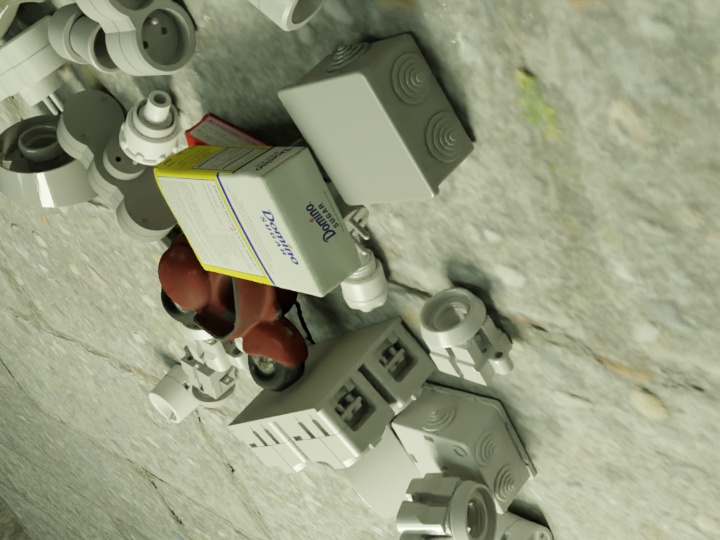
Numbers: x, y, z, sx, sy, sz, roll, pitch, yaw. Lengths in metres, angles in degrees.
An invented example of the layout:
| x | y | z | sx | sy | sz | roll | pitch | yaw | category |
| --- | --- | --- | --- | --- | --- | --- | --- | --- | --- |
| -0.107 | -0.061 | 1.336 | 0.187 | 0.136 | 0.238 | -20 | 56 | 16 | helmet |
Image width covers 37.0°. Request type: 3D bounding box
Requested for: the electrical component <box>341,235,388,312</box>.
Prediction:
| x | y | z | sx | sy | sz | roll | pitch | yaw | category |
| --- | --- | --- | --- | --- | --- | --- | --- | --- | --- |
| 0.000 | 0.000 | 0.803 | 0.035 | 0.035 | 0.061 | 22 | 142 | 36 | electrical component |

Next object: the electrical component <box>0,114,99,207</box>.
| x | y | z | sx | sy | sz | roll | pitch | yaw | category |
| --- | --- | --- | --- | --- | --- | --- | --- | --- | --- |
| -0.285 | -0.097 | 0.987 | 0.099 | 0.099 | 0.064 | 28 | 142 | 28 | electrical component |

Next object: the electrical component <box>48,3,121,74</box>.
| x | y | z | sx | sy | sz | roll | pitch | yaw | category |
| --- | --- | --- | --- | --- | --- | --- | --- | --- | --- |
| -0.206 | -0.178 | 0.824 | 0.055 | 0.045 | 0.045 | 23 | 146 | 35 | electrical component |

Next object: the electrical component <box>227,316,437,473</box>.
| x | y | z | sx | sy | sz | roll | pitch | yaw | category |
| --- | --- | --- | --- | --- | --- | --- | --- | --- | --- |
| -0.025 | 0.110 | 0.908 | 0.060 | 0.105 | 0.186 | 49 | 152 | -10 | electrical component |

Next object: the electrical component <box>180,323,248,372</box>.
| x | y | z | sx | sy | sz | roll | pitch | yaw | category |
| --- | --- | --- | --- | --- | --- | --- | --- | --- | --- |
| -0.141 | 0.056 | 1.041 | 0.078 | 0.058 | 0.057 | 24 | 149 | 34 | electrical component |

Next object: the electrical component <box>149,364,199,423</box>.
| x | y | z | sx | sy | sz | roll | pitch | yaw | category |
| --- | --- | --- | --- | --- | --- | --- | --- | --- | --- |
| -0.216 | 0.147 | 1.273 | 0.055 | 0.047 | 0.055 | 32 | 150 | 21 | electrical component |

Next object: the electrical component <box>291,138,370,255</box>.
| x | y | z | sx | sy | sz | roll | pitch | yaw | category |
| --- | --- | --- | --- | --- | --- | --- | --- | --- | --- |
| -0.020 | -0.042 | 0.755 | 0.079 | 0.043 | 0.077 | 45 | 154 | 22 | electrical component |

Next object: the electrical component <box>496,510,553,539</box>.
| x | y | z | sx | sy | sz | roll | pitch | yaw | category |
| --- | --- | --- | --- | --- | --- | --- | --- | --- | --- |
| 0.131 | 0.239 | 0.931 | 0.047 | 0.055 | 0.055 | 19 | 143 | 45 | electrical component |

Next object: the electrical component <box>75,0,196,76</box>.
| x | y | z | sx | sy | sz | roll | pitch | yaw | category |
| --- | --- | --- | --- | --- | --- | --- | --- | --- | --- |
| -0.177 | -0.198 | 0.750 | 0.074 | 0.052 | 0.138 | 9 | 136 | 47 | electrical component |

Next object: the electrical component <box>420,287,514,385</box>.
| x | y | z | sx | sy | sz | roll | pitch | yaw | category |
| --- | --- | --- | --- | --- | --- | --- | --- | --- | --- |
| 0.072 | 0.045 | 0.759 | 0.066 | 0.048 | 0.055 | 14 | 147 | 44 | electrical component |

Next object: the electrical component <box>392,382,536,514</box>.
| x | y | z | sx | sy | sz | roll | pitch | yaw | category |
| --- | --- | --- | --- | --- | --- | --- | --- | --- | --- |
| 0.083 | 0.145 | 0.873 | 0.100 | 0.048 | 0.099 | 9 | 136 | 47 | electrical component |

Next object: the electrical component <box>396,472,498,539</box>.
| x | y | z | sx | sy | sz | roll | pitch | yaw | category |
| --- | --- | --- | --- | --- | --- | --- | --- | --- | --- |
| 0.069 | 0.191 | 0.827 | 0.057 | 0.078 | 0.058 | -9 | 126 | 34 | electrical component |

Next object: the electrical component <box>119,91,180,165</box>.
| x | y | z | sx | sy | sz | roll | pitch | yaw | category |
| --- | --- | --- | --- | --- | --- | --- | --- | --- | --- |
| -0.164 | -0.117 | 0.853 | 0.048 | 0.048 | 0.062 | 41 | 145 | 6 | electrical component |

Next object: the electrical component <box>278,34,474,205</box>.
| x | y | z | sx | sy | sz | roll | pitch | yaw | category |
| --- | --- | --- | --- | --- | --- | --- | --- | --- | --- |
| 0.011 | -0.090 | 0.651 | 0.100 | 0.048 | 0.099 | 0 | 129 | 53 | electrical component |

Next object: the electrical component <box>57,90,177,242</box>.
| x | y | z | sx | sy | sz | roll | pitch | yaw | category |
| --- | --- | --- | --- | --- | --- | --- | --- | --- | --- |
| -0.199 | -0.093 | 0.909 | 0.138 | 0.052 | 0.074 | 54 | 153 | -2 | electrical component |

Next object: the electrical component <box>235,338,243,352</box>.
| x | y | z | sx | sy | sz | roll | pitch | yaw | category |
| --- | --- | --- | --- | --- | --- | --- | --- | --- | --- |
| -0.099 | 0.048 | 0.995 | 0.040 | 0.040 | 0.046 | 26 | 141 | 31 | electrical component |

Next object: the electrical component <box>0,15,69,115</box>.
| x | y | z | sx | sy | sz | roll | pitch | yaw | category |
| --- | --- | --- | --- | --- | --- | --- | --- | --- | --- |
| -0.283 | -0.166 | 0.933 | 0.138 | 0.052 | 0.073 | -3 | 126 | 54 | electrical component |

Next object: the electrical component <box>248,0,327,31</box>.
| x | y | z | sx | sy | sz | roll | pitch | yaw | category |
| --- | --- | --- | --- | --- | --- | --- | --- | --- | --- |
| -0.044 | -0.197 | 0.575 | 0.074 | 0.052 | 0.138 | 41 | 152 | 7 | electrical component |

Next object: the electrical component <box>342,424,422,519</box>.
| x | y | z | sx | sy | sz | roll | pitch | yaw | category |
| --- | --- | --- | --- | --- | --- | --- | --- | --- | --- |
| 0.022 | 0.169 | 0.958 | 0.099 | 0.064 | 0.099 | 50 | -171 | -12 | electrical component |

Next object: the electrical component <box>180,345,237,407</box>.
| x | y | z | sx | sy | sz | roll | pitch | yaw | category |
| --- | --- | --- | --- | --- | --- | --- | --- | --- | --- |
| -0.160 | 0.115 | 1.159 | 0.066 | 0.048 | 0.055 | 26 | 139 | 32 | electrical component |
